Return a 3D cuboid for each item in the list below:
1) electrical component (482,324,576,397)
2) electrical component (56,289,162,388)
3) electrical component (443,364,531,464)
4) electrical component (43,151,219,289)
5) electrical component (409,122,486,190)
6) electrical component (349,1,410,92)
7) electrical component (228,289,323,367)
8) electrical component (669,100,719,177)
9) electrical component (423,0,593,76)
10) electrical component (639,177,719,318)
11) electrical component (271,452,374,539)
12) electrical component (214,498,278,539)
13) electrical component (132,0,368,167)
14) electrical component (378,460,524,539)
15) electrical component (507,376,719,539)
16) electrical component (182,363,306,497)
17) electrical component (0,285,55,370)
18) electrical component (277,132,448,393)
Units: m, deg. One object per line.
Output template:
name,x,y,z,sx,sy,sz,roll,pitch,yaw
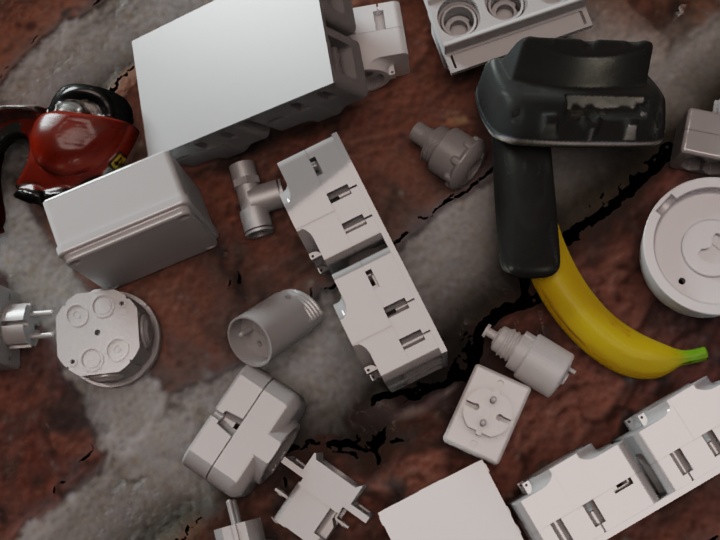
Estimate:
electrical component,0.133,0.068,0.855,0.078,0.040,0.040,32,83,10
electrical component,-0.207,0.054,0.879,0.080,0.051,0.080,-1,79,5
electrical component,0.098,0.111,0.830,0.047,0.076,0.065,24,82,9
electrical component,-0.181,-0.038,0.866,0.109,0.108,0.056,-23,76,0
electrical component,0.070,-0.100,0.891,0.062,0.048,0.048,36,84,17
electrical component,-0.006,-0.184,0.910,0.089,0.050,0.055,-9,78,3
electrical component,-0.064,0.041,0.863,0.043,0.081,0.043,15,119,29
electrical component,0.304,-0.117,0.873,0.083,0.047,0.075,12,80,6
electrical component,0.121,-0.213,0.899,0.121,0.063,0.078,-19,78,1
electrical component,0.273,-0.013,0.849,0.108,0.060,0.108,-1,79,5
electrical component,-0.032,0.182,0.846,0.081,0.042,0.063,34,87,11
electrical component,-0.091,0.215,0.831,0.047,0.065,0.076,-16,78,1
electrical component,-0.090,-0.163,0.875,0.186,0.060,0.105,-17,77,30
electrical component,0.088,0.231,0.815,0.089,0.061,0.150,-27,78,-1
electrical component,0.203,0.145,0.800,0.186,0.105,0.060,-30,78,-2
electrical component,-0.087,0.130,0.854,0.059,0.053,0.095,32,83,10
electrical component,-0.290,0.047,0.890,0.077,0.047,0.065,-5,79,4
electrical component,0.000,0.000,0.845,0.060,0.105,0.186,-26,78,-1
